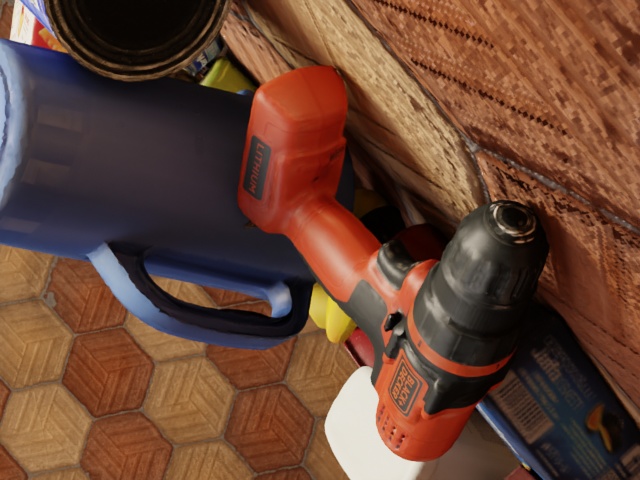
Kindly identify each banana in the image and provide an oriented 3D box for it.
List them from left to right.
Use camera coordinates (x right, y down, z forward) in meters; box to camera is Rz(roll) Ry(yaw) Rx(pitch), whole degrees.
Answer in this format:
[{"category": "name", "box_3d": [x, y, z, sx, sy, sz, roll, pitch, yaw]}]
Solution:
[{"category": "banana", "box_3d": [0.026, 0.013, 0.781, 0.037, 0.069, 0.198, 31, 158, 14]}]

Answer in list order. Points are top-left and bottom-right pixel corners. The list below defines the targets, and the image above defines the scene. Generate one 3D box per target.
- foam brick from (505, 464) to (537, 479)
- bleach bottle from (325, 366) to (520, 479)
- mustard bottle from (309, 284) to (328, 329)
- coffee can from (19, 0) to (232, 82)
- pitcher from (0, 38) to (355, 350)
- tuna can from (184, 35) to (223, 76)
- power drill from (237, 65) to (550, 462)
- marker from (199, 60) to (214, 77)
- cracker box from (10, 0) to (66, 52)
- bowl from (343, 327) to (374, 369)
[{"category": "foam brick", "box_3d": [0.119, 0.174, 0.637, 0.051, 0.053, 0.078, 47, 175, 20]}, {"category": "bleach bottle", "box_3d": [0.126, 0.159, 0.745, 0.250, 0.068, 0.103, 22, -165, -35]}, {"category": "mustard bottle", "box_3d": [-0.007, 0.001, 0.970, 0.058, 0.096, 0.191, 1, 151, 20]}, {"category": "coffee can", "box_3d": [-0.121, -0.158, 0.591, 0.102, 0.103, 0.140, 52, 174, -38]}, {"category": "pitcher", "box_3d": [-0.101, -0.030, 0.638, 0.242, 0.145, 0.149, 10, -165, -45]}, {"category": "tuna can", "box_3d": [-0.116, -0.175, 0.855, 0.086, 0.033, 0.086, 48, 176, 4]}, {"category": "power drill", "box_3d": [0.029, 0.000, 0.535, 0.188, 0.057, 0.185, 56, 149, 29]}, {"category": "marker", "box_3d": [-0.105, -0.160, 0.979, 0.121, 0.020, 0.020, 45, 175, 37]}, {"category": "cracker box", "box_3d": [-0.217, -0.162, 0.888, 0.072, 0.214, 0.164, 7, -166, -23]}, {"category": "bowl", "box_3d": [0.090, 0.115, 1.056, 0.162, 0.055, 0.162, 41, -168, -11]}]
